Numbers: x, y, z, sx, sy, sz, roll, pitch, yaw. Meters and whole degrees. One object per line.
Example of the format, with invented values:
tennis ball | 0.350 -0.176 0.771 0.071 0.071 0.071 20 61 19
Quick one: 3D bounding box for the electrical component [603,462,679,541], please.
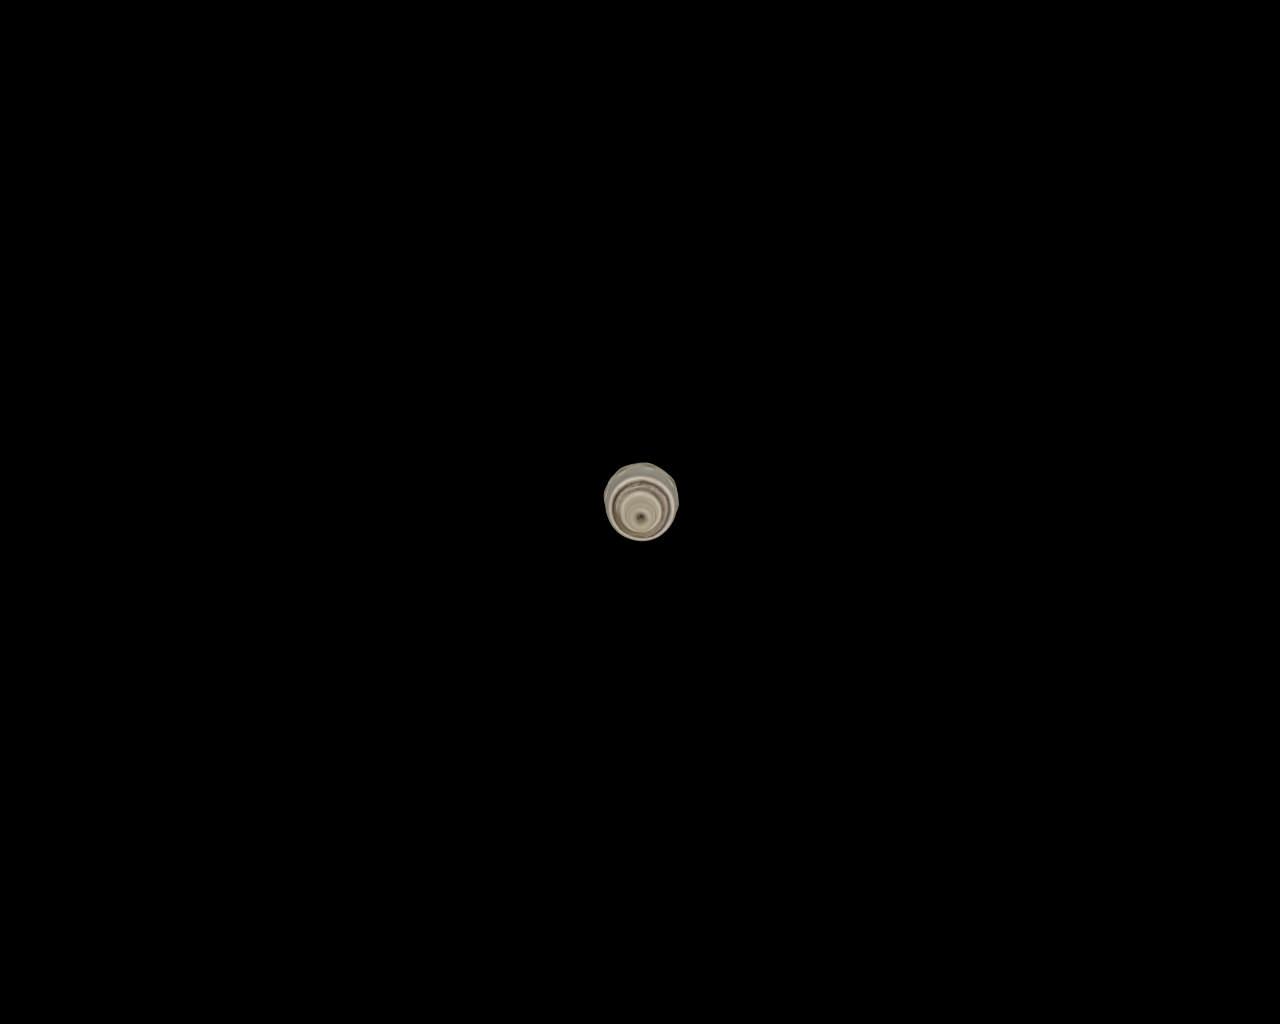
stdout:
electrical component | 0.001 -0.003 0.650 0.048 0.048 0.062 0 13 0
